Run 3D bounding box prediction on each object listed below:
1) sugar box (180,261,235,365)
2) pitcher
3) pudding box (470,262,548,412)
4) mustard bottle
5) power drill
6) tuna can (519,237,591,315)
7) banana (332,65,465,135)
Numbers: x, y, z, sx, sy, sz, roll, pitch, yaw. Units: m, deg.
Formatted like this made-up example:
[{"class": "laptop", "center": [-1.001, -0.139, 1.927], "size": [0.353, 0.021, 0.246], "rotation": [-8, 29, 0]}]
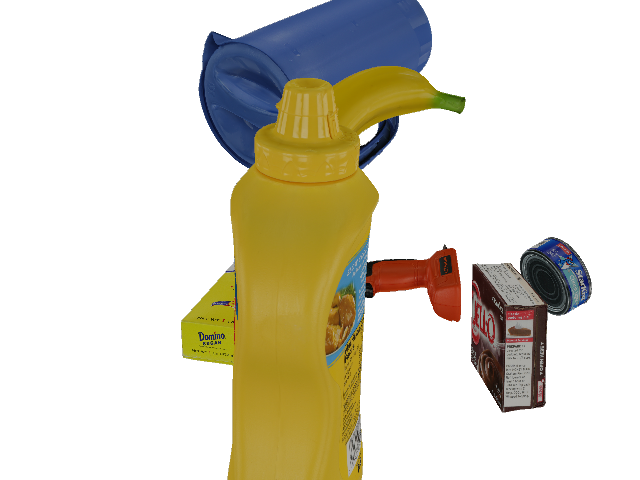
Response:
[{"class": "sugar box", "center": [-0.060, 0.062, 1.039], "size": [0.093, 0.048, 0.176], "rotation": [6, 26, 14]}, {"class": "pitcher", "center": [0.011, -0.164, 1.068], "size": [0.145, 0.149, 0.242], "rotation": [15, 36, 38]}, {"class": "pudding box", "center": [0.151, 0.076, 0.868], "size": [0.039, 0.090, 0.113], "rotation": [-4, 16, -6]}, {"class": "mustard bottle", "center": [-0.008, 0.028, 0.441], "size": [0.058, 0.192, 0.096], "rotation": [8, 25, 11]}, {"class": "power drill", "center": [0.068, 0.058, 1.240], "size": [0.187, 0.057, 0.184], "rotation": [1, 28, 4]}, {"class": "tuna can", "center": [0.266, 0.041, 1.215], "size": [0.033, 0.086, 0.086], "rotation": [-27, 10, -20]}, {"class": "banana", "center": [0.021, -0.075, 0.717], "size": [0.070, 0.037, 0.197], "rotation": [29, 47, 26]}]
